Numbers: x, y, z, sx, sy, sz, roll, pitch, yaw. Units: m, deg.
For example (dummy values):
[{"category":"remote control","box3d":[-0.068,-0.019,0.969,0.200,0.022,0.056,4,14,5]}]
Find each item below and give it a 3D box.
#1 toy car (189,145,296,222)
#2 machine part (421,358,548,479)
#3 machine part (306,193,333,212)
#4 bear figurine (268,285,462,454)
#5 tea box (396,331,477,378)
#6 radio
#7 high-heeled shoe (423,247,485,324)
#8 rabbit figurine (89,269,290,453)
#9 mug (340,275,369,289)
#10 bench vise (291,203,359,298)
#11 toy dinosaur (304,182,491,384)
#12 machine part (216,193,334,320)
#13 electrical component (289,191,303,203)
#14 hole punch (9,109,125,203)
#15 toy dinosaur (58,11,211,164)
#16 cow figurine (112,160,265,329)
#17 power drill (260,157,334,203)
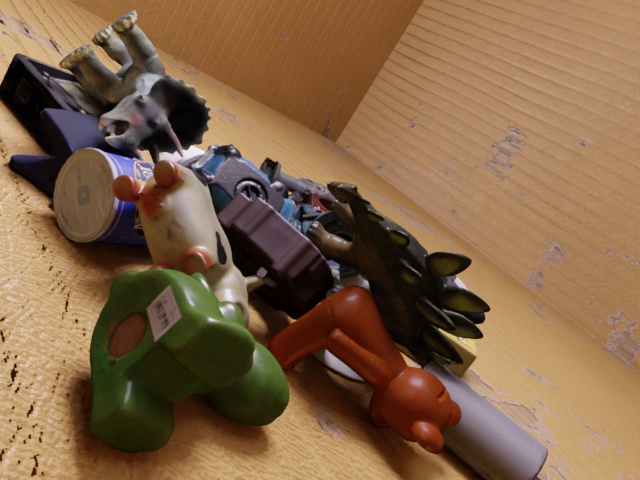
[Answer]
[{"category":"toy car","box3d":[-0.127,-0.058,0.802,0.161,0.109,0.103,39,-32,-12]},{"category":"machine part","box3d":[0.181,0.225,0.652,0.243,0.079,0.079,36,14,19]},{"category":"machine part","box3d":[0.049,-0.009,1.138,0.201,0.087,0.201,30,13,-9]},{"category":"bear figurine","box3d":[0.057,0.152,0.604,0.196,0.132,0.120,55,28,7]},{"category":"tea box","box3d":[0.169,0.152,0.888,0.170,0.068,0.098,33,14,5]},{"category":"radio","box3d":[-0.394,-0.200,0.843,0.230,0.073,0.131,40,15,29]},{"category":"high-heeled shoe","box3d":[0.215,0.076,0.998,0.145,0.086,0.249,29,13,-8]},{"category":"rabbit figurine","box3d":[-0.102,0.103,0.448,0.159,0.121,0.170,38,-5,46]},{"category":"mug","box3d":[0.078,0.064,0.930,0.080,0.109,0.107,40,21,-27]},{"category":"bench vise","box3d":[-0.003,0.007,0.854,0.224,0.128,0.241,10,24,-3]},{"category":"toy dinosaur","box3d":[0.110,0.081,0.697,0.199,0.105,0.470,24,-22,36]},{"category":"machine part","box3d":[-0.064,0.025,0.670,0.179,0.056,0.179,37,-23,19]},{"category":"electrical component","box3d":[-0.082,-0.082,1.147,0.045,0.078,0.102,57,19,-3]},{"category":"hole punch","box3d":[-0.304,-0.101,0.687,0.116,0.092,0.142,38,11,6]},{"category":"toy dinosaur","box3d":[-0.275,-0.219,0.803,0.192,0.131,0.405,56,-8,-28]},{"category":"cow figurine","box3d":[-0.130,0.016,0.573,0.195,0.085,0.127,68,14,1]},{"category":"power drill","box3d":[-0.038,-0.122,1.282,0.207,0.086,0.232,15,9,-31]}]
